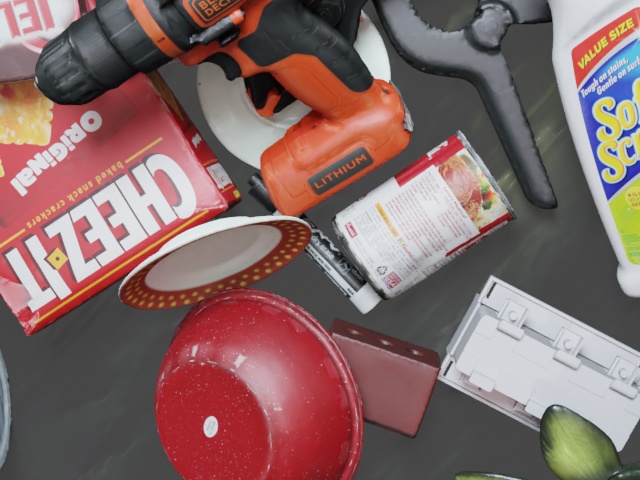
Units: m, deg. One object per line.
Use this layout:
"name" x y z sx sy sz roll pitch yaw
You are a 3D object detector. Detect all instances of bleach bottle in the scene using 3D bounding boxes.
"bleach bottle" 0.184 -0.090 0.636 0.103 0.068 0.251 -15 111 38

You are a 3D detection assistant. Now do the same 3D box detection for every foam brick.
"foam brick" 0.036 0.091 0.718 0.078 0.053 0.051 18 98 1

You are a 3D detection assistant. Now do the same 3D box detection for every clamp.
"clamp" 0.119 -0.143 0.688 0.210 0.036 0.164 38 98 -3
"clamp" 0.007 -0.150 0.652 0.120 0.039 0.172 6 132 -21

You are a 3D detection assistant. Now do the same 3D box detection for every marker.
"marker" -0.005 0.001 0.726 0.020 0.020 0.121 -43 92 8

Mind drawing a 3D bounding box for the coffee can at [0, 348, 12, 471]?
"coffee can" -0.291 0.116 0.716 0.140 0.103 0.103 -7 97 1

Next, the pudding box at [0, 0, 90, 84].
"pudding box" -0.196 -0.138 0.638 0.113 0.039 0.090 -9 97 4

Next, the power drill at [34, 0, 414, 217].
"power drill" -0.044 -0.093 0.622 0.184 0.057 0.187 -30 136 14

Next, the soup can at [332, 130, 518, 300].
"soup can" 0.067 -0.015 0.694 0.102 0.068 0.068 -34 94 9

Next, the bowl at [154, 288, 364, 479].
"bowl" -0.054 0.115 0.693 0.162 0.055 0.162 7 104 31

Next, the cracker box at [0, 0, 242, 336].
"cracker box" -0.179 -0.070 0.703 0.164 0.072 0.213 -32 94 8
